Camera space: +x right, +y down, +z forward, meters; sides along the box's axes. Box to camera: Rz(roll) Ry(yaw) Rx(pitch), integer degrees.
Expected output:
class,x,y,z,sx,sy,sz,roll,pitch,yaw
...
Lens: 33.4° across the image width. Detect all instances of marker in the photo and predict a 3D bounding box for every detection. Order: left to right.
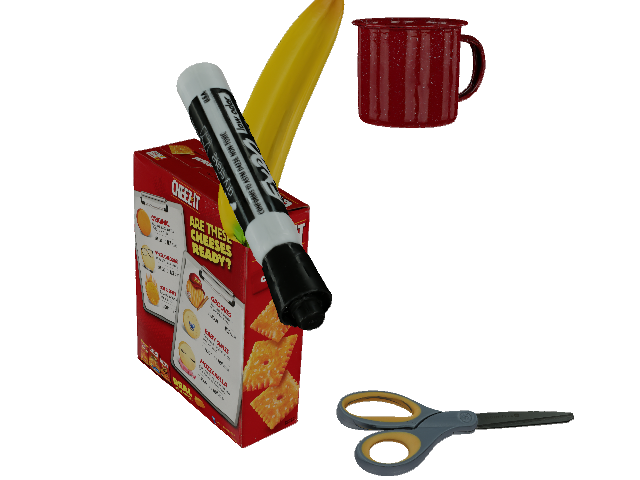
class,x,y,z,sx,sy,sz,roll,pitch,yaw
marker,-0.024,-0.018,0.376,0.020,0.121,0.020,-17,-36,-13

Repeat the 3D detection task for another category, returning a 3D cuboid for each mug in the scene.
class,x,y,z,sx,sy,sz,roll,pitch,yaw
mug,0.082,-0.138,0.870,0.117,0.081,0.093,-8,17,-25

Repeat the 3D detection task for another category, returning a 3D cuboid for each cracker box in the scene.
class,x,y,z,sx,sy,sz,roll,pitch,yaw
cracker box,-0.087,0.041,0.907,0.071,0.214,0.164,-19,36,-37

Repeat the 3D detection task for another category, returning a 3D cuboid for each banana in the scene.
class,x,y,z,sx,sy,sz,roll,pitch,yaw
banana,-0.028,-0.073,0.702,0.037,0.197,0.070,31,-27,-31

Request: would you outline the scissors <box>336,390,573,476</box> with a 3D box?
class,x,y,z,sx,sy,sz,roll,pitch,yaw
scissors,0.112,0.163,0.882,0.202,0.016,0.096,8,37,3
